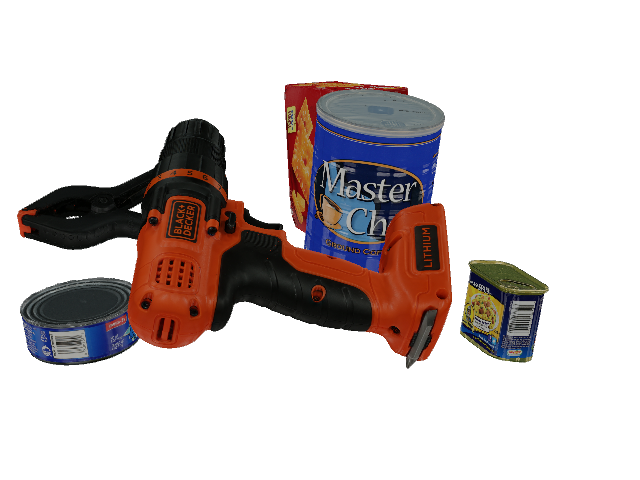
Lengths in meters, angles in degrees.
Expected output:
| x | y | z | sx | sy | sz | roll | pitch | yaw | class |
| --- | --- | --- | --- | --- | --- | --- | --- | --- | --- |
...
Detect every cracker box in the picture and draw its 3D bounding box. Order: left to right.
| x | y | z | sx | sy | sz | roll | pitch | yaw | class |
| --- | --- | --- | --- | --- | --- | --- | --- | --- | --- |
| 0.024 | -0.077 | 1.091 | 0.072 | 0.164 | 0.214 | -6 | 12 | -15 | cracker box |

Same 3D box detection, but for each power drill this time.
| x | y | z | sx | sy | sz | roll | pitch | yaw | class |
| --- | --- | --- | --- | --- | --- | --- | --- | --- | --- |
| -0.018 | 0.000 | 0.656 | 0.187 | 0.057 | 0.184 | 9 | 44 | -6 | power drill |

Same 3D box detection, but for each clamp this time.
| x | y | z | sx | sy | sz | roll | pitch | yaw | class |
| --- | --- | --- | --- | --- | --- | --- | --- | --- | --- |
| -0.206 | -0.033 | 1.044 | 0.171 | 0.039 | 0.120 | 0 | 35 | -8 | clamp |

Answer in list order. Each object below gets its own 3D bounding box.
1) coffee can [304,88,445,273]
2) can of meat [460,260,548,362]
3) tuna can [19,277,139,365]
| x | y | z | sx | sy | sz | roll | pitch | yaw | class |
| --- | --- | --- | --- | --- | --- | --- | --- | --- | --- |
| 0.041 | -0.042 | 0.875 | 0.103 | 0.140 | 0.103 | 5 | 24 | -2 | coffee can |
| 0.197 | 0.076 | 1.163 | 0.057 | 0.084 | 0.102 | 2 | 16 | -22 | can of meat |
| -0.175 | 0.059 | 0.786 | 0.086 | 0.034 | 0.086 | -4 | 20 | 1 | tuna can |
